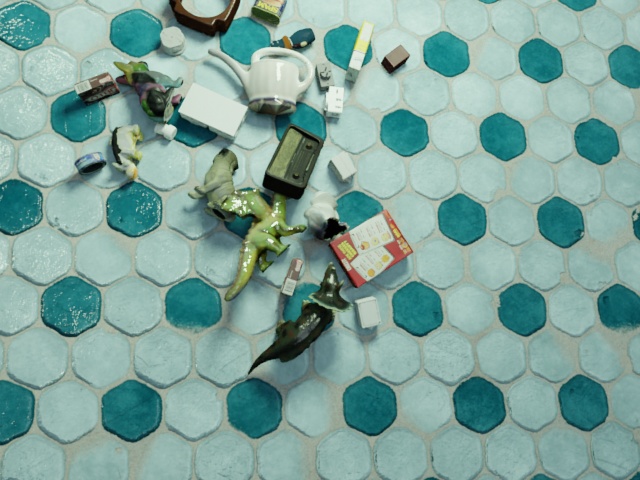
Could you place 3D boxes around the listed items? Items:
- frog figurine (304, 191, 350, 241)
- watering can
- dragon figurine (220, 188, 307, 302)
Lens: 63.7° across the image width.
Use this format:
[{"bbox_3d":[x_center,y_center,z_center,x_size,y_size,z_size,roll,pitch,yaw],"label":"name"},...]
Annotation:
[{"bbox_3d":[0.005,-0.081,1.602,0.137,0.120,0.162,4,40,-41],"label":"frog figurine"},{"bbox_3d":[-0.191,-0.512,1.652,0.348,0.226,0.103,3,-9,-2],"label":"watering can"},{"bbox_3d":[-0.199,-0.035,1.530,0.417,0.242,0.120,-44,3,-32],"label":"dragon figurine"}]
